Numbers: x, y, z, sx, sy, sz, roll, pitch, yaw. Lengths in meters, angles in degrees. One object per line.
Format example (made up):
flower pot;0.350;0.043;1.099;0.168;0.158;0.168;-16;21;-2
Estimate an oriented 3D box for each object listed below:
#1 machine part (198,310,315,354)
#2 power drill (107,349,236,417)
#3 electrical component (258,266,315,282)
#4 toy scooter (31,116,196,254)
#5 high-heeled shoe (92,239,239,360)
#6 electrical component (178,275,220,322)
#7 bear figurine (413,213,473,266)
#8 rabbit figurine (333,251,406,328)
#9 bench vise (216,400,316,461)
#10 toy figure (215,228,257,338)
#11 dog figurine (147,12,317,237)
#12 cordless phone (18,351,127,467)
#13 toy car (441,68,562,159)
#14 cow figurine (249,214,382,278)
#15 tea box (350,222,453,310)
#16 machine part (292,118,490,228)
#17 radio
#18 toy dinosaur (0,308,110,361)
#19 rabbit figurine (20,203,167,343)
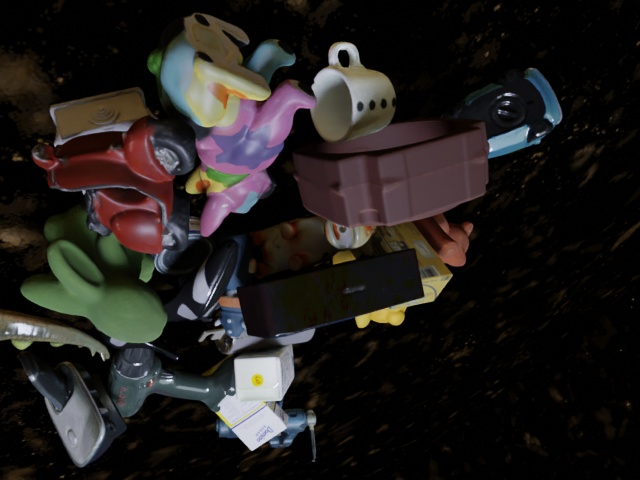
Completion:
machine part;-0.095;0.151;0.940;0.243;0.079;0.079;0;136;-38
power drill;-0.242;0.224;0.889;0.207;0.086;0.232;10;134;-33
electrical component;-0.053;0.080;0.841;0.115;0.058;0.134;-31;-172;-7
toy scooter;-0.189;-0.048;0.508;0.135;0.075;0.183;1;147;-15
high-heeled shoe;-0.211;0.062;0.709;0.248;0.145;0.086;-56;-178;25
electrical component;-0.169;0.069;0.801;0.074;0.048;0.119;14;128;-49
bear figurine;0.217;0.018;0.975;0.195;0.132;0.120;18;124;-43
rabbit figurine;0.078;0.077;0.941;0.122;0.162;0.173;-27;131;16
bench vise;-0.107;0.362;1.142;0.224;0.129;0.240;8;131;-3
toy figure;-0.118;0.062;0.763;0.058;0.064;0.154;-12;109;-37
dog figurine;-0.110;-0.104;0.568;0.191;0.108;0.219;2;137;-42
cordless phone;-0.359;0.231;0.763;0.089;0.147;0.184;-31;155;-20
toy car;0.259;-0.167;0.786;0.162;0.109;0.103;-26;166;8
cow figurine;-0.002;-0.002;0.749;0.127;0.085;0.195;-19;-178;-40
tea box;0.116;0.020;0.853;0.098;0.170;0.068;-4;137;-33
machine part;0.084;-0.086;0.651;0.201;0.202;0.087;-18;109;-20
radio;0.011;0.069;0.720;0.229;0.073;0.131;-10;178;-26
toy dinosaur;-0.444;0.093;0.566;0.471;0.105;0.198;12;136;-35
rabbit figurine;-0.228;0.033;0.591;0.159;0.170;0.121;13;127;-48
